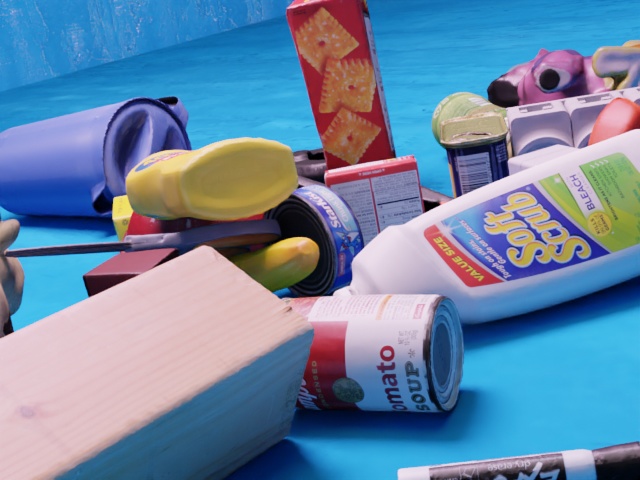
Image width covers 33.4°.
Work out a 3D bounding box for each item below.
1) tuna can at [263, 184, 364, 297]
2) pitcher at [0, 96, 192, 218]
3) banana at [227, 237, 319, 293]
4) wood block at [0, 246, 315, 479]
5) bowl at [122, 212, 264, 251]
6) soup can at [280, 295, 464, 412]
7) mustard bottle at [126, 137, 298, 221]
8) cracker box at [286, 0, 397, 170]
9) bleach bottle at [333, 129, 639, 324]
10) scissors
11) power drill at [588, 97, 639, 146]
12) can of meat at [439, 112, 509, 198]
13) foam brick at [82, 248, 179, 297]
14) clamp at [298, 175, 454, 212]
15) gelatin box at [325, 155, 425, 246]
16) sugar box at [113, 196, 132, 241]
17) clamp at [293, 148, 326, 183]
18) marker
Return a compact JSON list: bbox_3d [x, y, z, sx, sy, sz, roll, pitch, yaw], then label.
[{"bbox_3d":[-0.005,0.001,0.826,0.033,0.086,0.086,-21,19,-37],"label":"tuna can"},{"bbox_3d":[-0.268,-0.093,1.229,0.243,0.145,0.149,-1,-1,38],"label":"pitcher"},{"bbox_3d":[-0.067,0.029,0.813,0.198,0.037,0.069,-14,-4,34],"label":"banana"},{"bbox_3d":[-0.110,0.091,0.541,0.091,0.090,0.205,35,41,28],"label":"wood block"},{"bbox_3d":[-0.105,-0.025,0.956,0.162,0.055,0.162,-6,34,4],"label":"bowl"},{"bbox_3d":[0.026,0.066,0.623,0.102,0.068,0.068,-3,19,24],"label":"soup can"},{"bbox_3d":[-0.100,-0.045,0.844,0.096,0.058,0.192,-16,8,-27],"label":"mustard bottle"},{"bbox_3d":[0.027,-0.130,1.012,0.072,0.214,0.164,-11,16,6],"label":"cracker box"},{"bbox_3d":[0.125,0.013,0.717,0.250,0.102,0.068,-22,-16,-12],"label":"bleach bottle"},{"bbox_3d":[-0.131,0.008,0.814,0.201,0.016,0.096,-7,-12,-10],"label":"scissors"},{"bbox_3d":[0.279,-0.064,0.758,0.057,0.184,0.188,-58,24,-6],"label":"power drill"},{"bbox_3d":[0.139,-0.059,0.934,0.057,0.084,0.102,-8,17,8],"label":"can of meat"},{"bbox_3d":[-0.124,0.050,0.755,0.051,0.078,0.053,-6,17,22],"label":"foam brick"},{"bbox_3d":[0.034,-0.022,0.913,0.171,0.039,0.120,-8,49,1],"label":"clamp"},{"bbox_3d":[0.047,-0.017,0.845,0.073,0.089,0.030,-10,12,2],"label":"gelatin box"},{"bbox_3d":[-0.118,-0.032,1.078,0.176,0.048,0.093,-14,18,-6],"label":"sugar box"},{"bbox_3d":[-0.029,-0.076,1.178,0.210,0.036,0.164,-3,19,25],"label":"clamp"},{"bbox_3d":[0.098,0.112,0.511,0.121,0.020,0.020,-9,17,8],"label":"marker"}]
